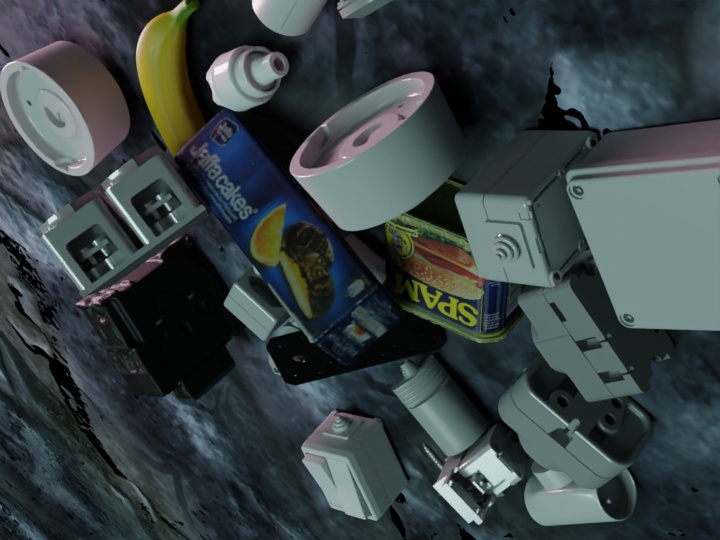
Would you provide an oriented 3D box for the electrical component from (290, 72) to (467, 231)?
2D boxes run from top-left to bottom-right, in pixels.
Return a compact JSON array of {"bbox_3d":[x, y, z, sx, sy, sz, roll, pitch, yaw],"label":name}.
[{"bbox_3d":[0.017,-0.070,0.684,0.108,0.108,0.060,-8,126,48],"label":"electrical component"}]

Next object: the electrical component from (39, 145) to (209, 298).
[{"bbox_3d":[-0.180,-0.038,0.841,0.060,0.105,0.186,54,175,-6],"label":"electrical component"}]

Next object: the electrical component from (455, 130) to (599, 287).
[{"bbox_3d":[0.099,-0.035,0.640,0.061,0.096,0.061,7,130,42],"label":"electrical component"}]

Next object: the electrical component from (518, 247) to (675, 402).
[{"bbox_3d":[0.150,0.036,0.699,0.089,0.050,0.056,54,143,-11],"label":"electrical component"}]

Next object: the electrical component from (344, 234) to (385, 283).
[{"bbox_3d":[0.000,0.000,0.824,0.046,0.040,0.040,43,145,12],"label":"electrical component"}]

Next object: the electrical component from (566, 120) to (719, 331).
[{"bbox_3d":[0.186,-0.024,0.599,0.109,0.056,0.108,-1,124,46],"label":"electrical component"}]

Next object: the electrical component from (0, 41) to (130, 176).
[{"bbox_3d":[-0.243,-0.141,0.909,0.108,0.060,0.108,27,141,24],"label":"electrical component"}]

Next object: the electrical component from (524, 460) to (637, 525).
[{"bbox_3d":[0.157,0.157,0.817,0.079,0.044,0.077,53,144,-11],"label":"electrical component"}]

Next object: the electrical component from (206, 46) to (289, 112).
[{"bbox_3d":[-0.076,-0.138,0.760,0.062,0.043,0.043,-9,118,47],"label":"electrical component"}]

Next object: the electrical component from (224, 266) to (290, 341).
[{"bbox_3d":[-0.078,0.025,0.903,0.047,0.066,0.076,42,144,5],"label":"electrical component"}]

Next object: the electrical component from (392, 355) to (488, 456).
[{"bbox_3d":[0.061,0.104,0.863,0.081,0.043,0.043,51,144,-8],"label":"electrical component"}]

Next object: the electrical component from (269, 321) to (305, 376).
[{"bbox_3d":[-0.044,0.058,0.889,0.043,0.081,0.043,27,141,24],"label":"electrical component"}]

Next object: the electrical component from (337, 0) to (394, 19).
[{"bbox_3d":[0.015,-0.178,0.599,0.080,0.080,0.051,-16,108,51],"label":"electrical component"}]

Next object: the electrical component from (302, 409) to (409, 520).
[{"bbox_3d":[-0.009,0.176,0.988,0.062,0.061,0.096,5,128,42],"label":"electrical component"}]

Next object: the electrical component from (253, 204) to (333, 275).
[{"bbox_3d":[-0.052,-0.022,0.840,0.066,0.055,0.048,17,136,34],"label":"electrical component"}]

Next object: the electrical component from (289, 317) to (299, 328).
[{"bbox_3d":[-0.019,0.029,0.855,0.055,0.066,0.048,30,143,-12],"label":"electrical component"}]

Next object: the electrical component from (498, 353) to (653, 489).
[{"bbox_3d":[0.150,0.106,0.766,0.095,0.054,0.059,40,144,7],"label":"electrical component"}]

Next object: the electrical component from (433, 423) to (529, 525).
[{"bbox_3d":[0.098,0.158,0.854,0.042,0.081,0.064,45,116,-2],"label":"electrical component"}]

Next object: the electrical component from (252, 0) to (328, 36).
[{"bbox_3d":[-0.033,-0.187,0.668,0.043,0.043,0.081,45,144,0],"label":"electrical component"}]
